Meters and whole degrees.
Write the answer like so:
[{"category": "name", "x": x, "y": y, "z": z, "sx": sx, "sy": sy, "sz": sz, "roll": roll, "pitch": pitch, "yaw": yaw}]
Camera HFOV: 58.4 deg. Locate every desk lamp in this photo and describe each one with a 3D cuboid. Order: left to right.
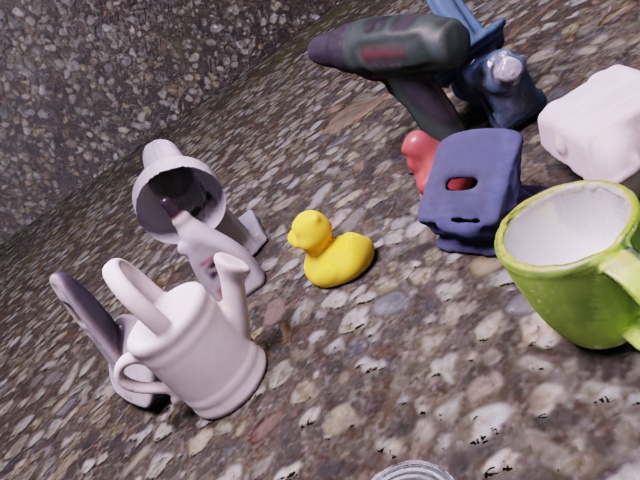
[{"category": "desk lamp", "x": -0.183, "y": -0.048, "z": 0.850, "sx": 0.118, "sy": 0.214, "sz": 0.203, "roll": -37, "pitch": 25, "yaw": 1}]

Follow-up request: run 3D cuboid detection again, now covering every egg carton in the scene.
[{"category": "egg carton", "x": 0.268, "y": -0.101, "z": 0.522, "sx": 0.107, "sy": 0.069, "sz": 0.150, "roll": -33, "pitch": 26, "yaw": 10}]

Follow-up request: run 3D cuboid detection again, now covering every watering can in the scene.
[{"category": "watering can", "x": -0.146, "y": 0.085, "z": 0.603, "sx": 0.173, "sy": 0.194, "sz": 0.100, "roll": -49, "pitch": 28, "yaw": -23}]

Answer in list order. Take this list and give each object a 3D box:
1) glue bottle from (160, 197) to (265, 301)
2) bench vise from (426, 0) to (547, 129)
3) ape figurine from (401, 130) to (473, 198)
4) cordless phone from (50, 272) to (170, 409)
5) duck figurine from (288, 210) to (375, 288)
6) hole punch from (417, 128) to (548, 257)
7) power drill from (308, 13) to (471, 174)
[{"category": "glue bottle", "x": -0.151, "y": 0.011, "z": 0.758, "sx": 0.078, "sy": 0.173, "sz": 0.037, "roll": -35, "pitch": 26, "yaw": 5}, {"category": "bench vise", "x": 0.189, "y": -0.250, "z": 0.700, "sx": 0.121, "sy": 0.220, "sz": 0.206, "roll": -42, "pitch": 26, "yaw": -8}, {"category": "ape figurine", "x": 0.126, "y": -0.087, "z": 0.657, "sx": 0.076, "sy": 0.092, "sz": 0.078, "roll": -10, "pitch": 37, "yaw": 44}, {"category": "cordless phone", "x": -0.256, "y": 0.115, "z": 0.705, "sx": 0.147, "sy": 0.185, "sz": 0.094, "roll": -4, "pitch": 41, "yaw": 49}, {"category": "duck figurine", "x": 0.006, "y": 0.002, "z": 0.671, "sx": 0.104, "sy": 0.086, "sz": 0.078, "roll": -9, "pitch": 38, "yaw": 46}, {"category": "hole punch", "x": 0.151, "y": -0.047, "z": 0.558, "sx": 0.101, "sy": 0.091, "sz": 0.108, "roll": -49, "pitch": 28, "yaw": -22}, {"category": "power drill", "x": 0.103, "y": -0.185, "z": 0.715, "sx": 0.228, "sy": 0.209, "sz": 0.076, "roll": 2, "pitch": 46, "yaw": 53}]
